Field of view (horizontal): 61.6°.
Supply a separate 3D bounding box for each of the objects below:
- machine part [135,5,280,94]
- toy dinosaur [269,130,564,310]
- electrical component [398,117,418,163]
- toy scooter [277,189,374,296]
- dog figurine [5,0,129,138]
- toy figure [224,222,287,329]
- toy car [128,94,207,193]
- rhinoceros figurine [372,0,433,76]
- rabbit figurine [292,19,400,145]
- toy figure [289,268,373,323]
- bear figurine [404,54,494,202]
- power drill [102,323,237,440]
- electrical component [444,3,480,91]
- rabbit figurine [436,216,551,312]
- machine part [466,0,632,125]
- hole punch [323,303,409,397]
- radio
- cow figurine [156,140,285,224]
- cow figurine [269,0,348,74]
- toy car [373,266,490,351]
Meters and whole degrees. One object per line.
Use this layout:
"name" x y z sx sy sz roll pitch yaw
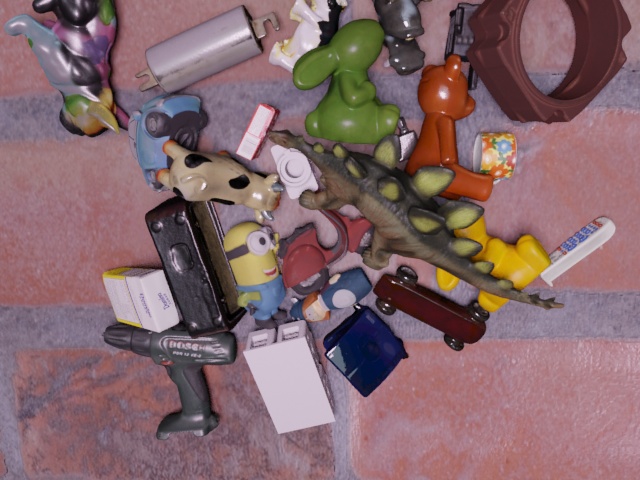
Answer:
"machine part" -0.179 -0.295 0.836 0.243 0.079 0.079 -22 100 9
"toy dinosaur" 0.126 -0.028 0.779 0.471 0.198 0.105 35 64 -5
"electrical component" 0.130 -0.148 0.876 0.063 0.021 0.094 -21 101 8
"toy scooter" -0.002 -0.003 0.886 0.184 0.075 0.135 -34 100 1
"dog figurine" -0.356 -0.270 0.842 0.191 0.108 0.219 -35 102 7
"toy figure" -0.109 0.058 0.908 0.089 0.082 0.180 -7 105 8
"toy car" -0.255 -0.164 0.866 0.103 0.109 0.161 26 119 24
"rhinoceros figurine" 0.106 -0.339 0.794 0.073 0.112 0.190 -18 86 -21
"rabbit figurine" 0.038 -0.237 0.793 0.159 0.121 0.170 3 113 -6
"toy figure" 0.014 0.100 0.920 0.154 0.058 0.064 -31 86 11
"bear figurine" 0.197 -0.166 0.812 0.132 0.120 0.195 15 87 -18
"power drill" -0.262 0.244 0.959 0.232 0.086 0.207 -2 96 -2
"electrical component" 0.219 -0.289 0.814 0.048 0.075 0.119 5 105 1
"rabbit figurine" 0.261 0.020 0.872 0.162 0.122 0.173 -43 80 22
"machine part" 0.327 -0.283 0.763 0.201 0.087 0.200 -45 113 -3
"hole punch" 0.075 0.189 0.921 0.116 0.092 0.142 -42 93 7
"radio" -0.197 0.038 0.882 0.073 0.131 0.229 -17 100 9
"cow figurine" -0.140 -0.089 0.839 0.127 0.195 0.085 41 115 40
"cow figurine" -0.002 -0.327 0.822 0.098 0.068 0.167 28 106 -8
"toy car" 0.188 0.113 0.913 0.202 0.053 0.089 27 121 -1
